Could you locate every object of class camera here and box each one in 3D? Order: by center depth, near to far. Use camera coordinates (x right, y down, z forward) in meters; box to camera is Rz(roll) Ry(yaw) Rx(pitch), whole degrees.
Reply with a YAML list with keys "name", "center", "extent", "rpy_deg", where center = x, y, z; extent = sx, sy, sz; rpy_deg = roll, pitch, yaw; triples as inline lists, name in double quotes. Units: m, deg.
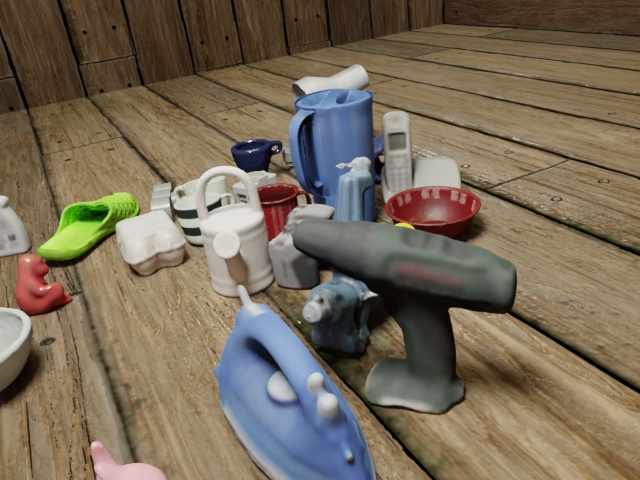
- name: "camera"
  center: [0.008, 0.003, 0.897]
  extent: [0.136, 0.101, 0.143]
  rpy_deg: [6, 30, 25]

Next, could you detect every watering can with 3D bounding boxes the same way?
- name: "watering can"
  center: [-0.129, -0.016, 0.867]
  extent: [0.101, 0.194, 0.172]
  rpy_deg: [-18, 29, -20]

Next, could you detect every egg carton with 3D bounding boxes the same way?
- name: "egg carton"
  center: [-0.302, 0.002, 1.016]
  extent: [0.107, 0.069, 0.149]
  rpy_deg: [-19, 29, -22]

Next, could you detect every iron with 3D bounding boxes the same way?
- name: "iron"
  center: [-0.023, 0.150, 0.570]
  extent: [0.119, 0.142, 0.257]
  rpy_deg: [-21, 30, -25]

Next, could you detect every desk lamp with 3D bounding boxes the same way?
- name: "desk lamp"
  center: [0.047, -0.295, 1.351]
  extent: [0.203, 0.214, 0.117]
  rpy_deg: [-18, 28, -19]

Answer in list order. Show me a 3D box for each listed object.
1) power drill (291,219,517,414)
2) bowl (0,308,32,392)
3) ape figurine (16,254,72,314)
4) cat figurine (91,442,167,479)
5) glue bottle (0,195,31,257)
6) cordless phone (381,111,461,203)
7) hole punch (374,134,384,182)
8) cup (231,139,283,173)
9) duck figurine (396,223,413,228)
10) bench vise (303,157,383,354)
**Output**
- name: "power drill"
  center: [0.087, 0.078, 0.609]
  extent: [0.229, 0.209, 0.076]
  rpy_deg: [2, 28, 18]
- name: "bowl"
  center: [-0.446, 0.161, 0.732]
  extent: [0.167, 0.075, 0.167]
  rpy_deg: [-6, 27, 3]
- name: "ape figurine"
  center: [-0.445, 0.065, 0.903]
  extent: [0.076, 0.092, 0.077]
  rpy_deg: [-22, 30, -26]
- name: "cat figurine"
  center: [-0.166, 0.221, 0.492]
  extent: [0.067, 0.118, 0.127]
  rpy_deg: [-25, 32, -31]
- name: "glue bottle"
  center: [-0.616, -0.052, 1.087]
  extent: [0.078, 0.173, 0.037]
  rpy_deg: [-10, 27, -4]
- name: "cordless phone"
  center: [0.182, -0.147, 1.055]
  extent: [0.147, 0.185, 0.094]
  rpy_deg: [-6, 27, 4]
- name: "hole punch"
  center: [0.103, -0.177, 1.241]
  extent: [0.101, 0.091, 0.109]
  rpy_deg: [-1, 27, 13]
- name: "cup"
  center: [-0.136, -0.174, 1.292]
  extent: [0.118, 0.095, 0.091]
  rpy_deg: [-16, 28, -16]
- name: "duck figurine"
  center: [0.129, 0.018, 0.853]
  extent: [0.078, 0.086, 0.104]
  rpy_deg: [-25, 32, -31]
- name: "bench vise"
  center: [0.048, 0.019, 0.722]
  extent: [0.121, 0.220, 0.207]
  rpy_deg: [-1, 27, 12]
